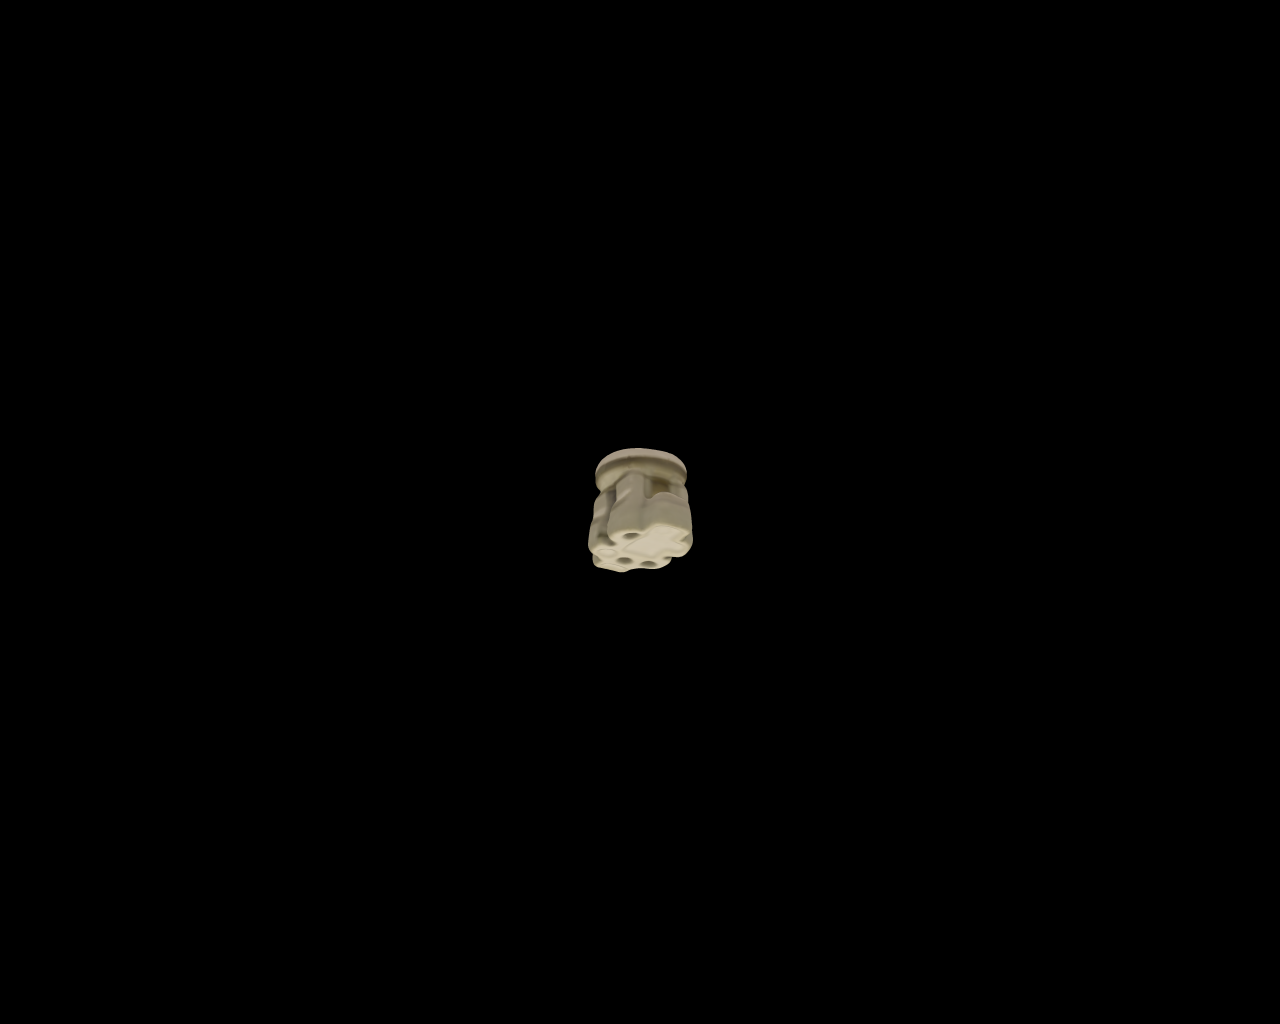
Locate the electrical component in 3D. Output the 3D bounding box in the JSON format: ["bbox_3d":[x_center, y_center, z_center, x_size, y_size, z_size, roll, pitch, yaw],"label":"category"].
[{"bbox_3d":[0.001,-0.003,0.650,0.058,0.057,0.078,16,-31,-28],"label":"electrical component"}]
